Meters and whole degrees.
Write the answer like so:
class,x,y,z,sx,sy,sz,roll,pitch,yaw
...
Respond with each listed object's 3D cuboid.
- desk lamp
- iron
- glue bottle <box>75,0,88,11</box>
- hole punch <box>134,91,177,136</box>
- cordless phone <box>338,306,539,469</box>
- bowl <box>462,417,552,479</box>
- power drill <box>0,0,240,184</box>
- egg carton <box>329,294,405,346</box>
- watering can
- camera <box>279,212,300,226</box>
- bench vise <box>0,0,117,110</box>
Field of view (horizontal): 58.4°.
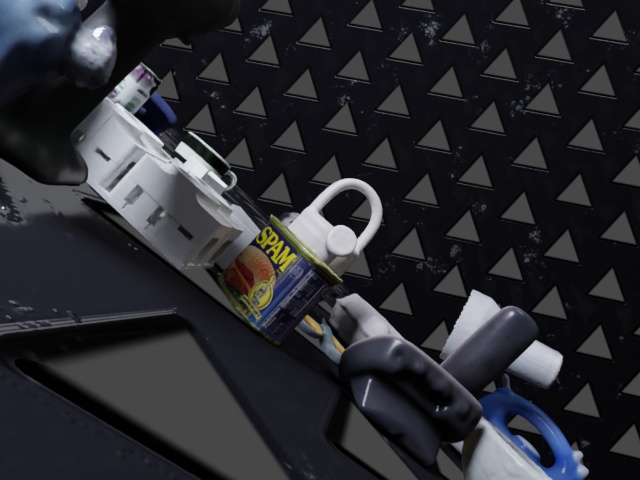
class,x,y,z,sx,sy,sz,roll,pitch,yaw
desk lamp,0.250,0.213,0.880,0.203,0.213,0.118,43,0,16
iron,0.342,0.347,0.933,0.257,0.141,0.119,43,1,37
glue bottle,-0.206,-0.176,0.419,0.037,0.173,0.078,43,0,5
hole punch,-0.260,-0.174,0.765,0.109,0.091,0.100,42,1,-34
cordless phone,0.125,0.120,0.589,0.148,0.185,0.094,43,0,-21
bowl,0.210,0.274,0.619,0.167,0.074,0.167,43,1,0
power drill,-0.142,-0.141,0.417,0.076,0.208,0.229,43,0,-7
egg carton,0.078,0.151,0.919,0.107,0.069,0.150,43,1,-26
watering can,0.009,0.004,0.770,0.101,0.194,0.172,42,0,-31
camera,-0.034,0.025,1.001,0.137,0.101,0.143,43,0,-12
bench vise,-0.185,-0.187,0.309,0.208,0.219,0.121,42,0,-36
